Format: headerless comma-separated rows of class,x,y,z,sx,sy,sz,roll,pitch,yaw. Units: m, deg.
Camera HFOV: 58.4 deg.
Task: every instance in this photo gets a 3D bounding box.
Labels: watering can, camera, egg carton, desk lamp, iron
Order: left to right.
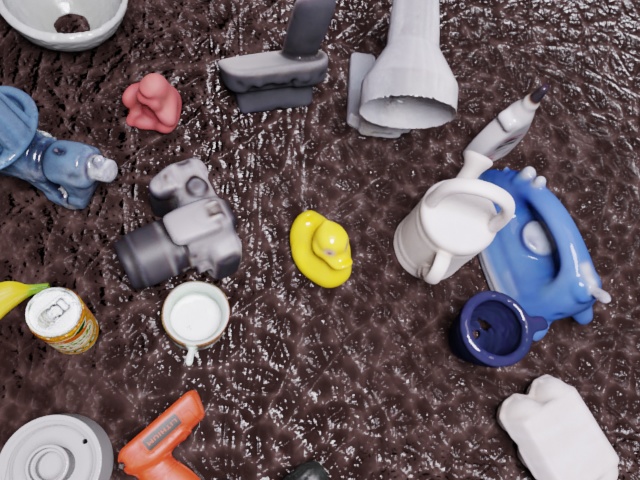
camera,-0.176,-0.013,0.680,0.137,0.100,0.143,-25,76,-19
desk lamp,0.101,-0.219,0.757,0.118,0.213,0.203,5,68,-10
watering can,0.167,-0.031,0.709,0.101,0.194,0.173,4,69,-10
iron,0.285,-0.008,0.754,0.119,0.141,0.258,-15,73,-17
egg carton,0.288,0.247,0.697,0.107,0.069,0.150,-25,76,-20

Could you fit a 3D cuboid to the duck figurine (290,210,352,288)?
duck figurine,0.007,0.003,0.721,0.078,0.086,0.104,-25,76,-19

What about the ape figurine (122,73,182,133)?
ape figurine,-0.214,-0.182,0.741,0.076,0.092,0.078,-36,80,-22

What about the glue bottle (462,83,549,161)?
glue bottle,0.264,-0.161,0.791,0.078,0.173,0.037,-25,76,-19

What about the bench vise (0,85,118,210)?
bench vise,-0.331,-0.128,0.625,0.207,0.219,0.121,0,69,-12

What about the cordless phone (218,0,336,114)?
cordless phone,-0.056,-0.257,0.753,0.148,0.185,0.094,-16,73,-17

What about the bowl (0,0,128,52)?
bowl,-0.342,-0.315,0.774,0.167,0.074,0.167,4,69,-10

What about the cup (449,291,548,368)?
cup,0.213,0.117,0.717,0.118,0.095,0.091,-5,70,-14
